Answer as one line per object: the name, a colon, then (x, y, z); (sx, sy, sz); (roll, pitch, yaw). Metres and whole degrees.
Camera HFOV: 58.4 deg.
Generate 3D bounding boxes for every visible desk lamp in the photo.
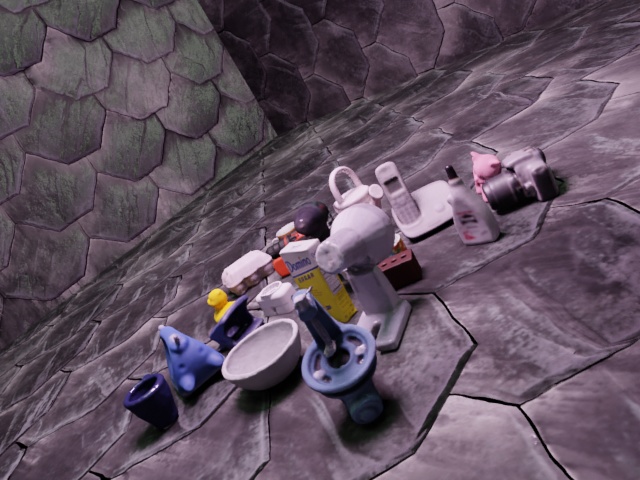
desk lamp: (0.078, 0.061, 1.027); (0.117, 0.214, 0.203); (-20, 22, 30)

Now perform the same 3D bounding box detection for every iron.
iron: (-0.312, 0.245, 1.274); (0.119, 0.142, 0.257); (-39, 20, -22)

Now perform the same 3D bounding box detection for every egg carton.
egg carton: (-0.204, 0.090, 1.618); (0.150, 0.069, 0.107); (-36, 19, -16)

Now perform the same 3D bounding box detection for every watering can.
watering can: (0.094, -0.100, 1.444); (0.172, 0.194, 0.101); (-19, 22, 32)

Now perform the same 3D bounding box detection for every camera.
camera: (0.403, -0.131, 1.192); (0.136, 0.101, 0.143); (-26, 19, 15)

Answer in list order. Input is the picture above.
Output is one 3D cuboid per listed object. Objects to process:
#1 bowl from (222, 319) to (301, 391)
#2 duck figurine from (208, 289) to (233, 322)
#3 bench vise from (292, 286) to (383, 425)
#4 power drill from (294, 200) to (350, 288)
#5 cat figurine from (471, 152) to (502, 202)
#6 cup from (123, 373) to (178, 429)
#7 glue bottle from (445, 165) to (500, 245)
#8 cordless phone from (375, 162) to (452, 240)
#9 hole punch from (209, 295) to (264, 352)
bowl: (-0.097, 0.230, 1.085); (0.167, 0.075, 0.167); (-28, 19, 11)
duck figurine: (-0.247, 0.164, 1.466); (0.104, 0.086, 0.078); (-12, 27, 45)
bench vise: (0.004, 0.158, 0.882); (0.122, 0.220, 0.206); (-37, 19, -16)
power drill: (0.012, 0.005, 1.282); (0.075, 0.209, 0.229); (-28, 19, 10)
cat figurine: (0.369, -0.154, 1.277); (0.067, 0.118, 0.127); (-28, 19, 8)
cup: (-0.334, 0.329, 1.164); (0.092, 0.095, 0.117); (-33, 19, -5)
glue bottle: (0.282, -0.070, 1.110); (0.078, 0.173, 0.037); (-14, 26, 42)
cordless phone: (0.217, -0.107, 1.287); (0.147, 0.185, 0.094); (-29, 19, 6)
hole punch: (-0.205, 0.191, 1.323); (0.100, 0.091, 0.109); (-14, 25, 41)
